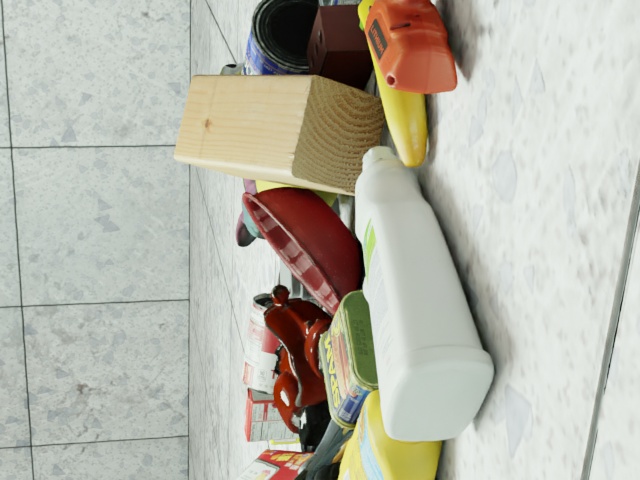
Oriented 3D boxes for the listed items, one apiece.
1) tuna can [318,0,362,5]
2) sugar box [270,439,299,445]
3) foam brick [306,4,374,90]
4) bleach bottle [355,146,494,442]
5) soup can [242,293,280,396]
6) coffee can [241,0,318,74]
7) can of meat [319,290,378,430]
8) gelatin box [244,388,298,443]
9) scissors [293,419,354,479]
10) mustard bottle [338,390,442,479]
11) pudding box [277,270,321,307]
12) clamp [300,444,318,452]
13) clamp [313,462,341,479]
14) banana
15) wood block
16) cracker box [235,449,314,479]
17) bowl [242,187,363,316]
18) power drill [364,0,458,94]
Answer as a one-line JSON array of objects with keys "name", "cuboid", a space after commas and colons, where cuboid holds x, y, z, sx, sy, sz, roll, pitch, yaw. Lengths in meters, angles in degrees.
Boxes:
[{"name": "tuna can", "cuboid": [0.021, -0.259, 1.041, 0.086, 0.033, 0.086, 178, 90, -78]}, {"name": "sugar box", "cuboid": [-0.042, 0.175, 1.393, 0.093, 0.048, 0.176, -106, 21, -49]}, {"name": "foam brick", "cuboid": [0.021, -0.179, 1.010, 0.078, 0.051, 0.053, 112, 154, -63]}, {"name": "bleach bottle", "cuboid": [0.065, 0.020, 0.801, 0.103, 0.068, 0.251, 102, 164, -47]}, {"name": "soup can", "cuboid": [-0.051, 0.119, 1.223, 0.068, 0.068, 0.102, -127, 44, -71]}, {"name": "coffee can", "cuboid": [-0.031, -0.185, 1.136, 0.140, 0.102, 0.103, 113, 153, -64]}, {"name": "can of meat", "cuboid": [0.040, 0.105, 0.950, 0.084, 0.057, 0.102, 111, 154, -56]}, {"name": "gelatin box", "cuboid": [-0.047, 0.210, 1.307, 0.030, 0.089, 0.073, -105, 17, -49]}, {"name": "scissors", "cuboid": [-0.001, 0.197, 1.000, 0.201, 0.016, 0.096, -11, -58, -66]}, {"name": "mustard bottle", "cuboid": [0.058, 0.174, 0.860, 0.192, 0.058, 0.096, 103, 160, -53]}, {"name": "pudding box", "cuboid": [-0.024, 0.056, 1.297, 0.090, 0.039, 0.113, -105, 17, -45]}, {"name": "clamp", "cuboid": [-0.003, 0.184, 1.220, 0.120, 0.039, 0.171, 111, 156, -71]}, {"name": "clamp", "cuboid": [0.016, 0.253, 0.945, 0.164, 0.036, 0.210, 51, -160, -17]}, {"name": "banana", "cuboid": [0.060, -0.148, 0.870, 0.069, 0.037, 0.198, 74, -176, -47]}, {"name": "wood block", "cuboid": [-0.042, -0.102, 1.002, 0.206, 0.090, 0.091, 13, 90, 53]}, {"name": "cracker box", "cuboid": [-0.077, 0.317, 1.120, 0.072, 0.213, 0.164, 52, 154, -10]}, {"name": "bowl", "cuboid": [-0.007, 0.001, 1.059, 0.162, 0.055, 0.162, 49, 170, 12]}, {"name": "power drill", "cuboid": [0.079, -0.196, 0.712, 0.184, 0.057, 0.188, -100, 16, -52]}]
